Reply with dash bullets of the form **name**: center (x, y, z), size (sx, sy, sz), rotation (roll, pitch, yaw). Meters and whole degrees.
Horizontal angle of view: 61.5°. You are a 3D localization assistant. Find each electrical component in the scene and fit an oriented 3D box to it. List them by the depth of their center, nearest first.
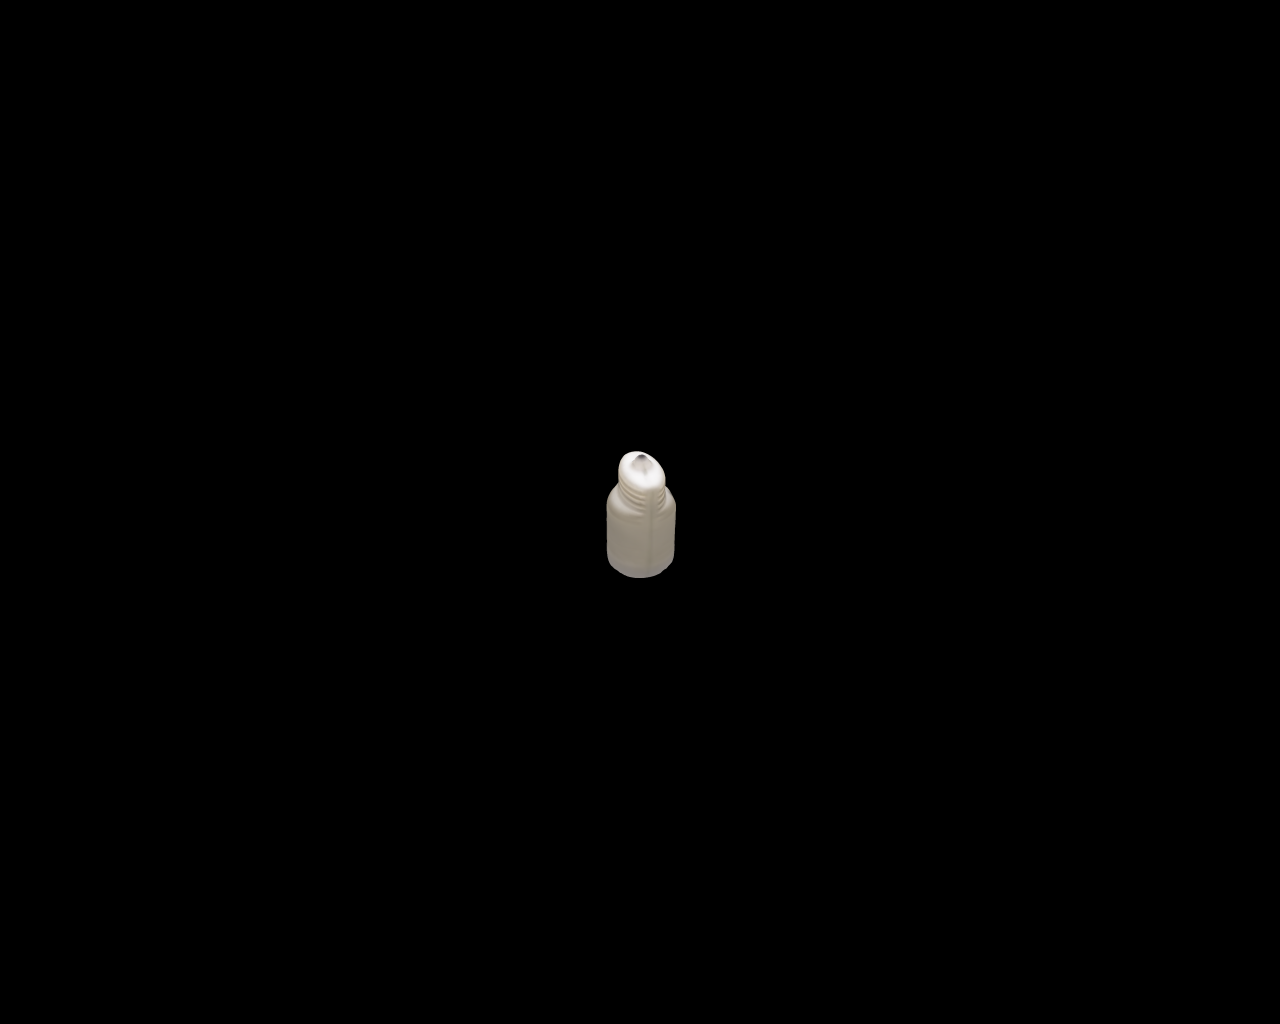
- **electrical component**: center (0.001, -0.003, 0.650), size (0.043, 0.080, 0.043), rotation (0, 38, 0)
